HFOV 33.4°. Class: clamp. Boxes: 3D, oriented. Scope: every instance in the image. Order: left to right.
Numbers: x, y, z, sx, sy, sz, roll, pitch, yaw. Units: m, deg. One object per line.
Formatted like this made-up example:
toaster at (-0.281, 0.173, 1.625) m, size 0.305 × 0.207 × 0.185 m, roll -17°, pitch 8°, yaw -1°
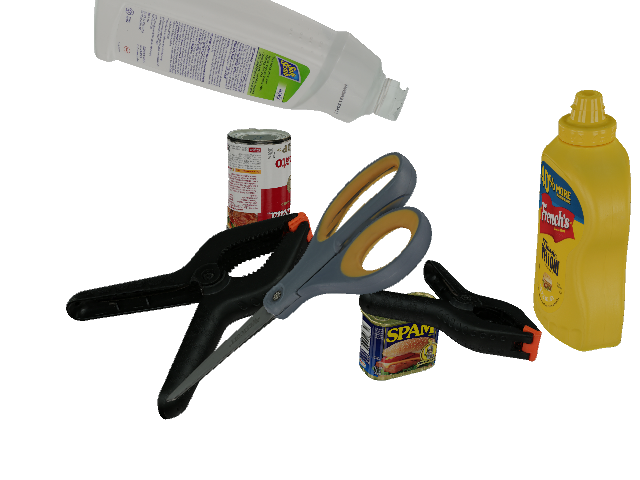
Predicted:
clamp at (-0.098, 0.039, 0.879) m, size 0.165 × 0.036 × 0.209 m, roll 30°, pitch 59°, yaw 37°
clamp at (0.135, 0.064, 1.014) m, size 0.172 × 0.039 × 0.120 m, roll 21°, pitch 34°, yaw 26°

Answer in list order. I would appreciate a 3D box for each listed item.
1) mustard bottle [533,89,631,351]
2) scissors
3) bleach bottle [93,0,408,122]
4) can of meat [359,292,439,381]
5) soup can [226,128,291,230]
mustard bottle at (0.197, -0.019, 0.803) m, size 0.058 × 0.192 × 0.096 m, roll -7°, pitch 26°, yaw -8°
scissors at (-0.009, 0.036, 0.600) m, size 0.016 × 0.202 × 0.096 m, roll 38°, pitch 3°, yaw -34°
bleach bottle at (-0.053, -0.149, 0.856) m, size 0.251 × 0.068 × 0.103 m, roll 21°, pitch -30°, yaw -1°
can of meat at (0.098, 0.119, 1.317) m, size 0.101 × 0.084 × 0.057 m, roll -10°, pitch 29°, yaw -25°
soup can at (-0.065, -0.061, 1.115) m, size 0.068 × 0.102 × 0.068 m, roll 1°, pitch 17°, yaw -1°
